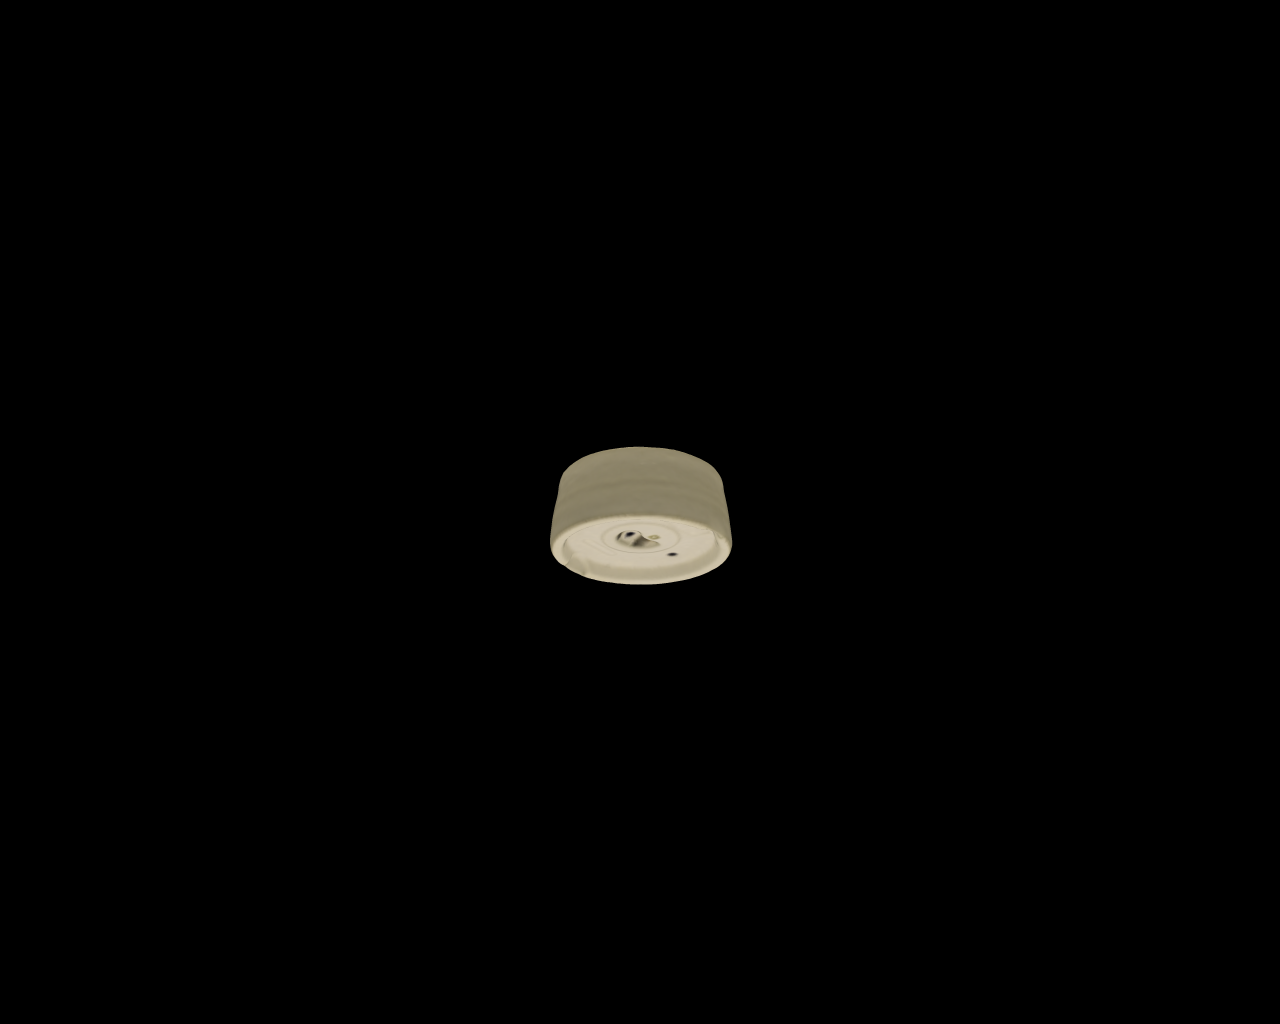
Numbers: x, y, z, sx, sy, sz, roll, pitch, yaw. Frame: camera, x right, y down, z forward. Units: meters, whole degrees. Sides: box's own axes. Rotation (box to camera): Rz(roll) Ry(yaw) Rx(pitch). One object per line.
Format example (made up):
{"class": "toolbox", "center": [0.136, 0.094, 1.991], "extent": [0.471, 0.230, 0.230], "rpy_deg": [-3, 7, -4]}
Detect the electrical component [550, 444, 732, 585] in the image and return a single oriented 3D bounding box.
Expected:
{"class": "electrical component", "center": [0.001, -0.003, 0.650], "extent": [0.108, 0.060, 0.108], "rpy_deg": [0, -24, 0]}
